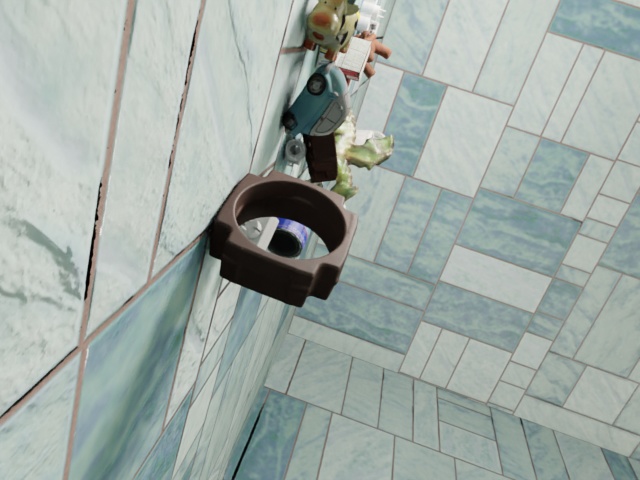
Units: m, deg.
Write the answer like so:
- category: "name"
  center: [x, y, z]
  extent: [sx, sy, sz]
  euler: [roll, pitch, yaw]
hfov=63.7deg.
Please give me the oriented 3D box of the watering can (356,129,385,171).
- category: "watering can"
  center: [0.133, -0.353, 1.970]
  extent: [0.355, 0.224, 0.102]
  euler: [-64, 154, -55]

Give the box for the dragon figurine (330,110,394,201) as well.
- category: "dragon figurine"
  center: [0.096, -0.289, 1.491]
  extent: [0.120, 0.243, 0.416]
  euler: [85, 26, -70]

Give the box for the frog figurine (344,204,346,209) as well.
- category: "frog figurine"
  center: [0.005, -0.090, 1.793]
  extent: [0.125, 0.159, 0.134]
  euler: [-64, 172, -60]
